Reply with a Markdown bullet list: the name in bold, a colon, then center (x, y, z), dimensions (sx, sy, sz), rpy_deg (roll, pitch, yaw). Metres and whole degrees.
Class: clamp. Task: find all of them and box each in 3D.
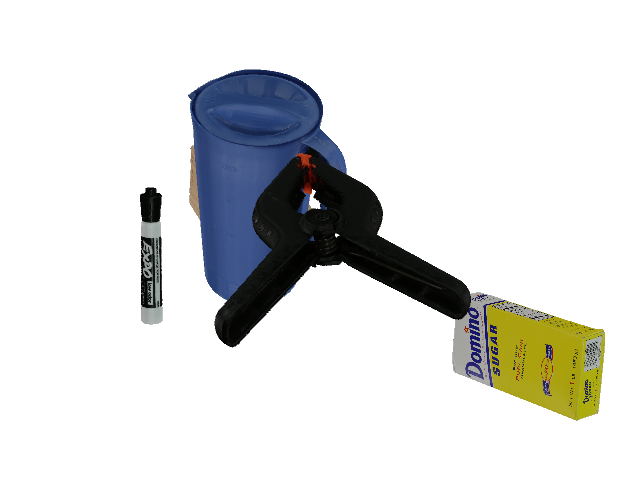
- **clamp**: center (0.013, 0.000, 0.751), dimensions (0.164, 0.036, 0.210), rpy_deg (-2, 33, -1)

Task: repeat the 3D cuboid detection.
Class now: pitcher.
- **pitcher**: center (-0.062, -0.044, 1.131), dimensions (0.145, 0.243, 0.149), rpy_deg (-6, 43, -11)

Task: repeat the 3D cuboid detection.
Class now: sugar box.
- **sugar box**: center (0.221, 0.122, 1.156), dimensions (0.048, 0.093, 0.177), rpy_deg (-8, 16, -41)

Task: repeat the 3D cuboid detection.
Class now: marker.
- **marker**: center (-0.147, 0.013, 0.929), dimensions (0.020, 0.121, 0.020), rpy_deg (2, 16, -1)

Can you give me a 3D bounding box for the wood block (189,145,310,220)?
- **wood block**: center (-0.092, -0.043, 1.326), dimensions (0.090, 0.090, 0.206), rpy_deg (-6, 29, -21)
